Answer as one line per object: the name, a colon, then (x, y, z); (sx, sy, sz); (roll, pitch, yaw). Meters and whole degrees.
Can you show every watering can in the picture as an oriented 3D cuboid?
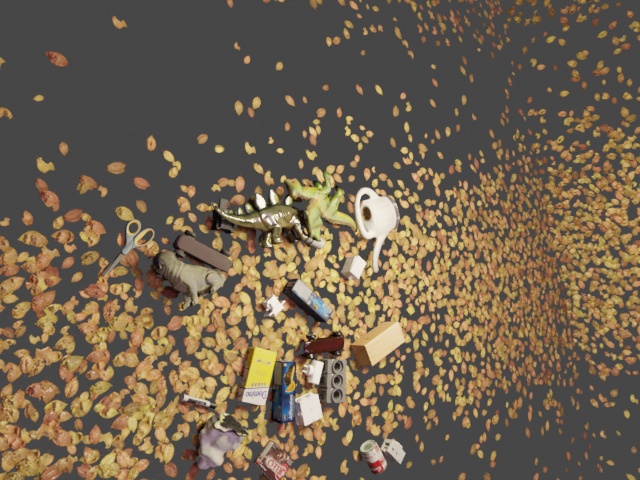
watering can: (0.241, -0.054, 2.147); (0.226, 0.103, 0.347); (-17, 94, -41)

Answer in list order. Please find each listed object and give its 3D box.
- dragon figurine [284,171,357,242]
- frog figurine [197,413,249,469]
dragon figurine: (0.006, -0.098, 1.942); (0.404, 0.121, 0.248); (51, 50, -28)
frog figurine: (-0.314, 0.624, 1.590); (0.136, 0.124, 0.158); (23, 104, -42)
